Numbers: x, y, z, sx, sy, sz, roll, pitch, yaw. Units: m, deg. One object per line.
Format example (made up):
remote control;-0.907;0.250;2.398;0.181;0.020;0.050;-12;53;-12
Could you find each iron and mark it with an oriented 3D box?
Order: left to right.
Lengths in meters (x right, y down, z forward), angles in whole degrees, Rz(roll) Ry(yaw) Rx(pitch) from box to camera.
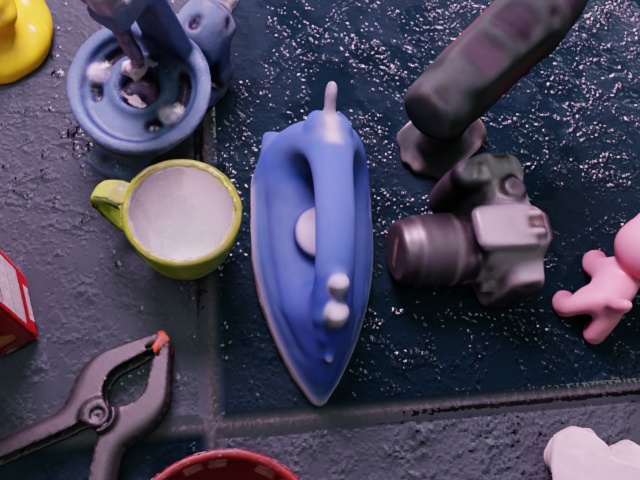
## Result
iron;0.004;0.002;0.489;0.119;0.141;0.258;0;68;-11

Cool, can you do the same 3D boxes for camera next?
camera;0.135;-0.011;0.543;0.137;0.100;0.143;-3;69;-12

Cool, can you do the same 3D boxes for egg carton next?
egg carton;0.235;0.239;0.477;0.107;0.069;0.150;16;66;-4

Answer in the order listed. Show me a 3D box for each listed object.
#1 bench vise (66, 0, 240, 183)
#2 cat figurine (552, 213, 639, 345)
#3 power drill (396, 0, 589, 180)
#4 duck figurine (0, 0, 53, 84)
bench vise;-0.144;-0.171;0.487;0.121;0.219;0.207;14;66;-5
cat figurine;0.301;0.028;0.550;0.067;0.117;0.128;39;66;6
power drill;0.155;-0.154;0.546;0.075;0.208;0.230;43;67;8
duck figurine;-0.306;-0.215;0.547;0.077;0.086;0.104;20;66;-2
